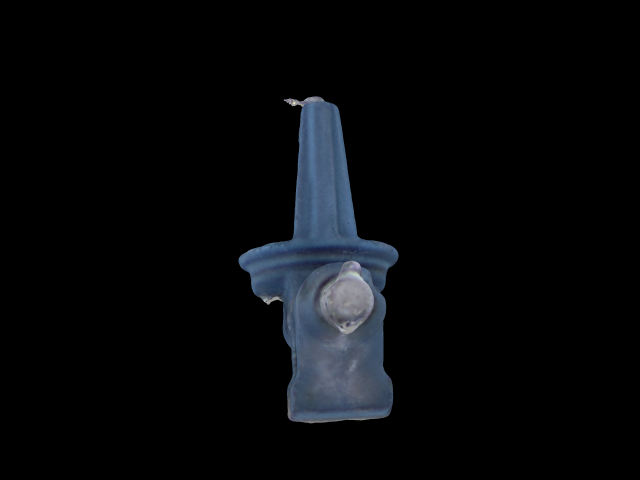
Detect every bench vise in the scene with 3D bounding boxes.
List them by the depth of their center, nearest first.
[{"bbox_3d":[0.015,0.001,0.405,0.122,0.220,0.206,-2,5,-25],"label":"bench vise"}]
